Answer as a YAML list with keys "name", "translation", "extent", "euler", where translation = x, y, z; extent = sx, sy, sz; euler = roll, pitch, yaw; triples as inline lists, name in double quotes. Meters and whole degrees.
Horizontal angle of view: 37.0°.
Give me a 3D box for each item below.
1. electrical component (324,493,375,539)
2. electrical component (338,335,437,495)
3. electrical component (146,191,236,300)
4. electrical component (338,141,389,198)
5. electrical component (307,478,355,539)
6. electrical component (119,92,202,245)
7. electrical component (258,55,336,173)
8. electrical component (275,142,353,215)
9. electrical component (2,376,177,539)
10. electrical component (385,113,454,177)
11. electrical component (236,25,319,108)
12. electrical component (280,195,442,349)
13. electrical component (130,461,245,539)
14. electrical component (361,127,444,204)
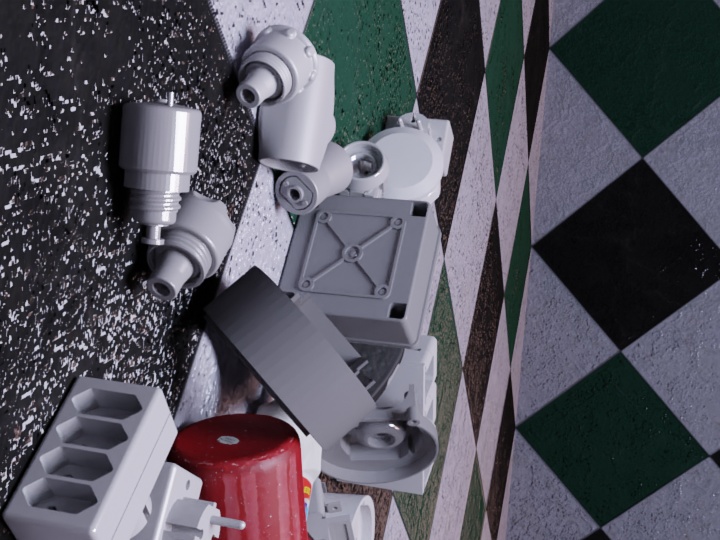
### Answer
- name: "electrical component"
  translation: [-0.030, 0.246, 0.938]
  extent: [0.108, 0.060, 0.108]
  euler: [7, 90, -76]
- name: "electrical component"
  translation: [0.025, 0.134, 1.044]
  extent: [0.061, 0.089, 0.150]
  euler: [-60, 153, -58]
- name: "electrical component"
  translation: [-0.098, -0.010, 0.595]
  extent: [0.062, 0.043, 0.043]
  euler: [-68, 159, -43]
- name: "electrical component"
  translation: [0.002, -0.081, 0.948]
  extent: [0.055, 0.048, 0.066]
  euler: [86, 16, -61]
- name: "electrical component"
  translation: [-0.047, 0.199, 0.837]
  extent: [0.063, 0.081, 0.042]
  euler: [-101, -178, -46]
- name: "electrical component"
  translation: [-0.104, -0.052, 0.555]
  extent: [0.040, 0.040, 0.078]
  euler: [-20, 117, -74]
- name: "electrical component"
  translation: [-0.040, -0.108, 0.773]
  extent: [0.079, 0.043, 0.077]
  euler: [30, 67, -74]
- name: "electrical component"
  translation: [-0.037, -0.068, 0.813]
  extent: [0.065, 0.044, 0.044]
  euler: [-49, 143, -58]
- name: "electrical component"
  translation: [-0.125, 0.110, 0.531]
  extent: [0.075, 0.047, 0.083]
  euler: [82, 20, -45]
- name: "electrical component"
  translation: [0.055, -0.134, 1.088]
  extent: [0.076, 0.066, 0.047]
  euler: [61, 38, -66]
- name: "electrical component"
  translation: [-0.059, -0.126, 0.696]
  extent: [0.062, 0.048, 0.048]
  euler: [-56, 150, -46]
- name: "electrical component"
  translation: [0.000, 0.000, 0.849]
  extent: [0.056, 0.109, 0.108]
  euler: [66, 33, -59]
- name: "electrical component"
  translation: [-0.100, 0.141, 0.583]
  extent: [0.047, 0.077, 0.065]
  euler: [63, 36, -66]
- name: "electrical component"
  translation: [0.040, -0.091, 1.023]
  extent: [0.051, 0.080, 0.080]
  euler: [79, 22, -64]
